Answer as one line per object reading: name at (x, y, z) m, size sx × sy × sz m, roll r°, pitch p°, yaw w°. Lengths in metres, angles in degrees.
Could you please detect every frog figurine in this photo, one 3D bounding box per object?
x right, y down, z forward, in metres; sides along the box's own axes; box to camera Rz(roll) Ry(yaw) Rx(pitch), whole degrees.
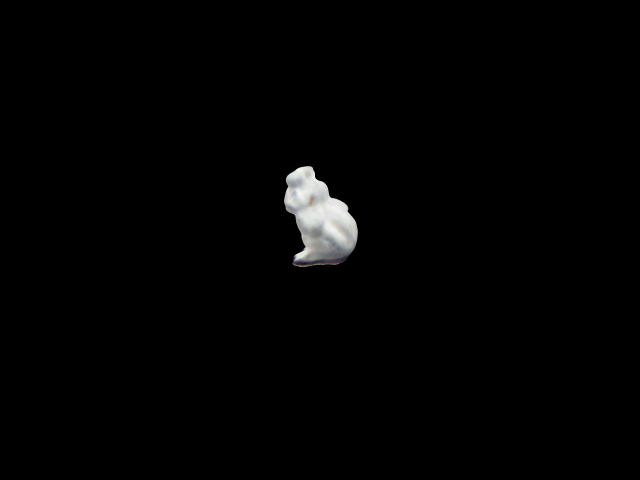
frog figurine at (0.003, -0.043, 0.850) m, size 0.123 × 0.158 × 0.139 m, roll 8°, pitch 16°, yaw 30°
